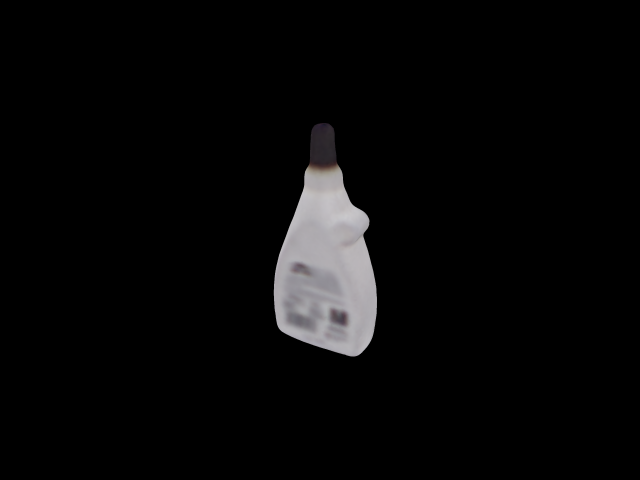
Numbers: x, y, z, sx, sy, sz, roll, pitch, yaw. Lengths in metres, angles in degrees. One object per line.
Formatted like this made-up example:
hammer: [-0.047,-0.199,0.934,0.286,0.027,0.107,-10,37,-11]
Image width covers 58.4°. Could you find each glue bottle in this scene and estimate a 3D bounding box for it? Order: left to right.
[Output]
glue bottle: [0.004,0.001,0.400,0.078,0.173,0.037,16,37,23]
